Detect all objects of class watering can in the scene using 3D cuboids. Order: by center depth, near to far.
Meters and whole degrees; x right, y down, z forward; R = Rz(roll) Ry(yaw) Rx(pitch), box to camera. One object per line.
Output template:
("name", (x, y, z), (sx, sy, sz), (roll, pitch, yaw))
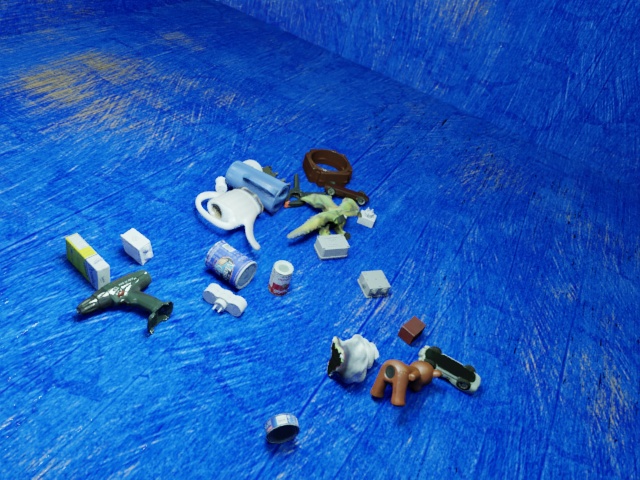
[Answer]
("watering can", (-0.295, -0.089, 1.895), (0.351, 0.101, 0.228), (34, 41, 21))

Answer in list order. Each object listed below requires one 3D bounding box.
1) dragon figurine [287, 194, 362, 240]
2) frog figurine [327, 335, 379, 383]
("dragon figurine", (0.006, -0.103, 2.039), (0.412, 0.119, 0.247), (-7, 35, -31))
("frog figurine", (0.114, 0.350, 1.517), (0.159, 0.121, 0.139), (8, 71, -25))
